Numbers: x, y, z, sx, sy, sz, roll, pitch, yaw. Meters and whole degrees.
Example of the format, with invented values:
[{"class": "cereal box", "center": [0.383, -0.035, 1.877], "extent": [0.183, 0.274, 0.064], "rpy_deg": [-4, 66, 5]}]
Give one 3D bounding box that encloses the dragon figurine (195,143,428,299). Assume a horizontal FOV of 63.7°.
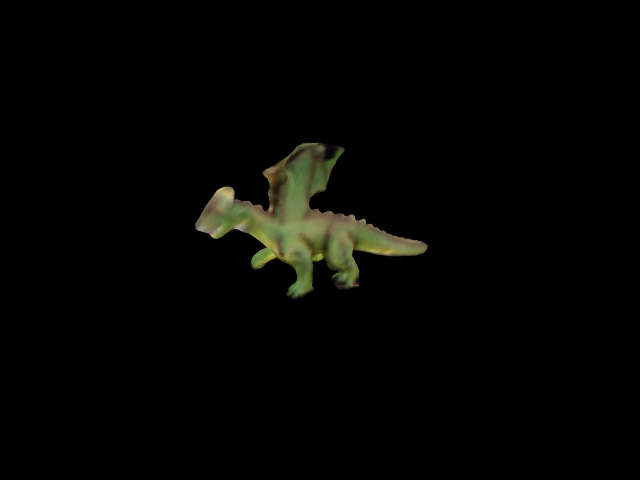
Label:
[{"class": "dragon figurine", "center": [0.003, -0.043, 0.850], "extent": [0.412, 0.237, 0.124], "rpy_deg": [-12, 33, -18]}]
